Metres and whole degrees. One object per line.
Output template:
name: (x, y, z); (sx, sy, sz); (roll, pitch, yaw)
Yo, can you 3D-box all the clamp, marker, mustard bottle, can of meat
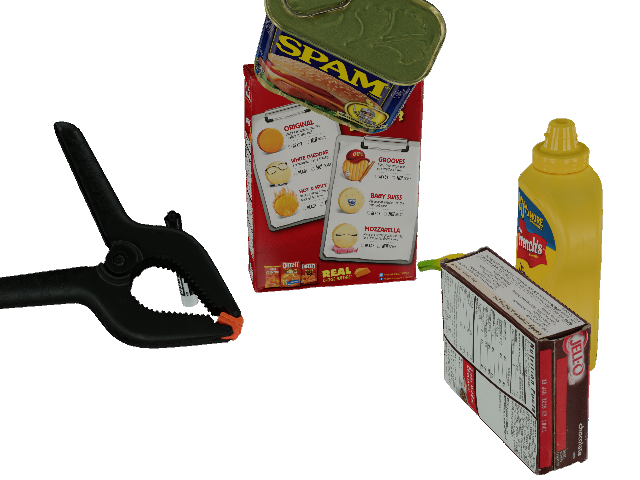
clamp: (-0.149, 0.010, 0.792); (0.210, 0.164, 0.036); (21, -20, 0)
marker: (-0.158, 0.021, 1.206); (0.020, 0.121, 0.020); (-6, 30, 3)
mustard bottle: (0.181, 0.000, 0.813); (0.058, 0.192, 0.096); (-6, 26, -6)
can of meat: (0.013, -0.114, 0.635); (0.102, 0.057, 0.084); (25, -20, -2)

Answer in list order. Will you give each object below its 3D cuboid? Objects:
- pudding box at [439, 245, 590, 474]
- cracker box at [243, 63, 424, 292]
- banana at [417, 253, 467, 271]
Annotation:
pudding box: (0.111, 0.067, 0.620); (0.039, 0.090, 0.114); (-14, 27, -20)
cracker box: (0.010, -0.064, 1.029); (0.164, 0.214, 0.072); (-4, 21, -10)
banana: (0.181, 0.062, 1.115); (0.069, 0.037, 0.198); (-35, 38, -8)
